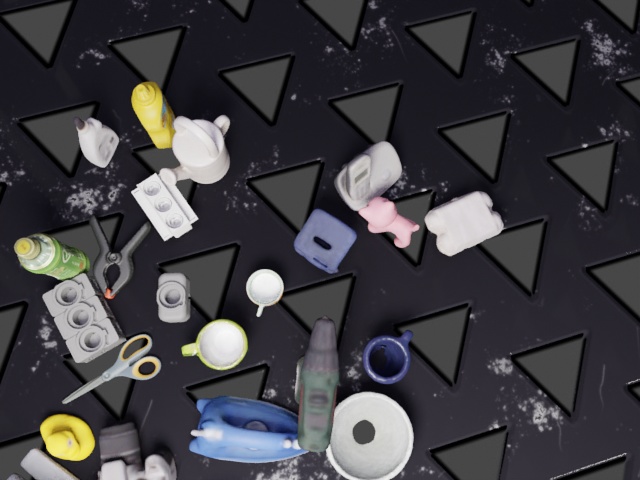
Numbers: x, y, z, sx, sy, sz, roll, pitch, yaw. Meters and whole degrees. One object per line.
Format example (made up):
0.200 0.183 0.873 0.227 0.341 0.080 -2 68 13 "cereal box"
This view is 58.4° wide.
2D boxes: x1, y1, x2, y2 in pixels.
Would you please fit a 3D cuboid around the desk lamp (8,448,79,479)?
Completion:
-0.486 0.474 0.976 0.203 0.213 0.118 35 79 4 "desk lamp"

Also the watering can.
-0.240 -0.178 1.123 0.101 0.194 0.173 16 79 0 "watering can"

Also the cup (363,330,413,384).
0.133 0.222 1.120 0.091 0.095 0.118 42 80 5 "cup"

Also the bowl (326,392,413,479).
0.090 0.375 1.099 0.167 0.074 0.167 1 79 -3 "bowl"

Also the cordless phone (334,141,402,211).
0.102 -0.144 1.141 0.148 0.185 0.094 -42 84 -10 "cordless phone"

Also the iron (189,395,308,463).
-0.112 0.360 1.056 0.258 0.141 0.119 7 79 -2 "iron"

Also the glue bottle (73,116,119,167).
-0.448 -0.205 1.127 0.037 0.173 0.078 23 79 2 "glue bottle"

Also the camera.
-0.351 0.407 1.054 0.143 0.101 0.137 -10 80 -5 "camera"

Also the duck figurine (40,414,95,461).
-0.478 0.370 1.061 0.104 0.086 0.077 36 79 4 "duck figurine"

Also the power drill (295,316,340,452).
-0.006 0.259 1.047 0.075 0.208 0.230 4 79 -2 "power drill"

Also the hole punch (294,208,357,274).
0.011 0.004 1.156 0.108 0.091 0.101 33 79 3 "hole punch"

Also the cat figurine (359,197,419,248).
0.142 -0.044 1.159 0.128 0.117 0.067 25 79 2 "cat figurine"

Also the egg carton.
0.299 -0.037 1.191 0.150 0.069 0.107 -25 82 -8 "egg carton"
